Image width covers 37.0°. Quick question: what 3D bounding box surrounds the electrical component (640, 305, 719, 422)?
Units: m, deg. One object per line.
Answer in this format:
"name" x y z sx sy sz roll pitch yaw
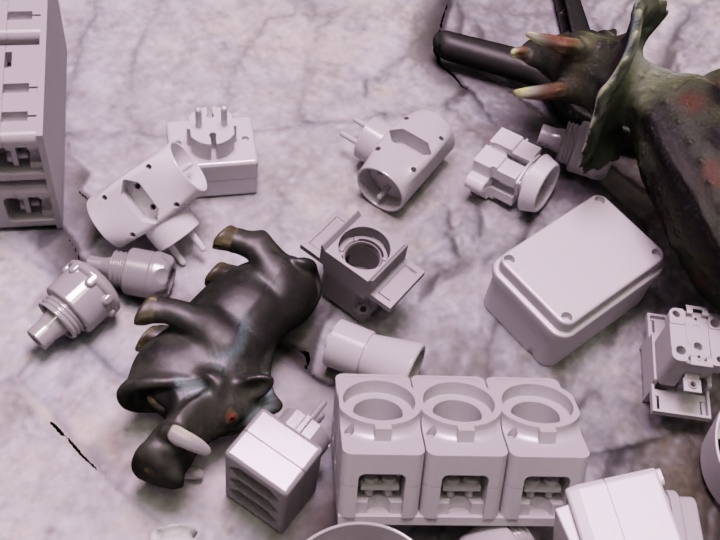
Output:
"electrical component" 0.228 0.061 0.757 0.042 0.063 0.081 8 55 -3

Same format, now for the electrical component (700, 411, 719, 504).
"electrical component" 0.282 0.124 0.721 0.099 0.064 0.099 3 56 -5

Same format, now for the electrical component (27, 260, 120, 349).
"electrical component" -0.200 0.027 0.741 0.048 0.048 0.062 36 66 17

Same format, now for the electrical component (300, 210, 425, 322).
"electrical component" 0.000 0.000 0.771 0.081 0.063 0.042 36 58 16

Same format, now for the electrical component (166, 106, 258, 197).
"electrical component" -0.112 -0.097 0.815 0.066 0.076 0.047 -5 57 -10

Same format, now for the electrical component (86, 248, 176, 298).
"electrical component" -0.165 0.001 0.768 0.061 0.035 0.035 11 56 2

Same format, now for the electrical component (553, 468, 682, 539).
"electrical component" 0.145 0.167 0.585 0.061 0.061 0.096 -12 55 0

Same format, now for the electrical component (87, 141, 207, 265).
"electrical component" -0.144 -0.040 0.784 0.077 0.043 0.079 -33 103 13

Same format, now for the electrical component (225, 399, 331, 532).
"electrical component" -0.045 0.115 0.687 0.047 0.065 0.076 32 58 14

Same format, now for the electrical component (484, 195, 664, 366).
"electrical component" 0.157 0.006 0.789 0.113 0.057 0.078 -31 65 -24

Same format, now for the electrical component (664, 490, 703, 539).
"electrical component" 0.173 0.197 0.650 0.057 0.078 0.113 2 56 -3

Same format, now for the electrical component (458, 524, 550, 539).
"electrical component" 0.091 0.175 0.677 0.062 0.043 0.043 -29 64 -25

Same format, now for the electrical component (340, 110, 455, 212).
"electrical component" 0.022 -0.095 0.850 0.079 0.043 0.077 32 58 15

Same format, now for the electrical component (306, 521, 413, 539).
"electrical component" -0.005 0.204 0.632 0.099 0.064 0.099 3 56 -5

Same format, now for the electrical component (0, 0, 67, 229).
"electrical component" -0.259 -0.136 0.806 0.060 0.105 0.186 -3 57 -9

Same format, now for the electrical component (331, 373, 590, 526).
"electrical component" 0.059 0.109 0.684 0.150 0.061 0.089 2 26 -6

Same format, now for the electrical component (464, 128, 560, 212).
"electrical component" 0.123 -0.076 0.849 0.055 0.048 0.066 29 57 21

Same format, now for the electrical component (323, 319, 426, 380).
"electrical component" 0.007 0.060 0.746 0.065 0.044 0.044 21 56 13

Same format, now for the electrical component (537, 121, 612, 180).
"electrical component" 0.175 -0.101 0.872 0.062 0.043 0.043 19 56 7
